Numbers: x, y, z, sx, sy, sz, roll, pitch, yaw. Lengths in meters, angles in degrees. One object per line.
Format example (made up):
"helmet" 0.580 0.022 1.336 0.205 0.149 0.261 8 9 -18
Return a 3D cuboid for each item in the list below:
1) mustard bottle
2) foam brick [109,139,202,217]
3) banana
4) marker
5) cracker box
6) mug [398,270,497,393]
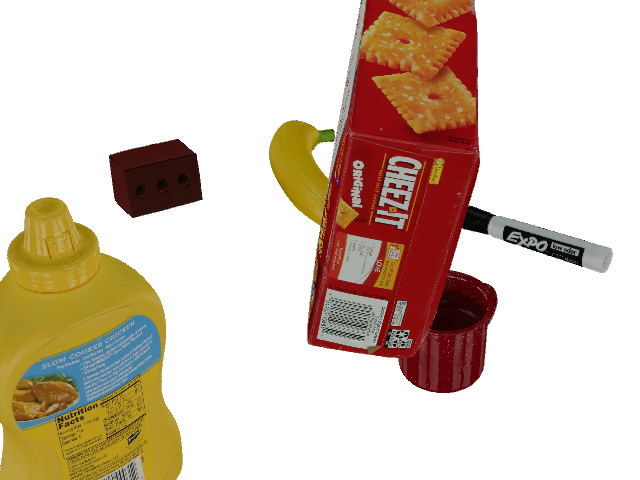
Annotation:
"mustard bottle" -0.121 0.063 0.526 0.096 0.192 0.058 -25 42 -30
"foam brick" -0.166 -0.063 1.074 0.078 0.053 0.051 -17 30 -22
"banana" -0.008 -0.062 0.924 0.069 0.037 0.198 1 31 -8
"marker" 0.155 -0.003 0.788 0.121 0.020 0.020 20 11 33
"cracker box" 0.046 -0.064 0.623 0.072 0.213 0.164 10 -45 0
"mug" 0.122 0.082 1.000 0.117 0.081 0.093 -30 44 -32
